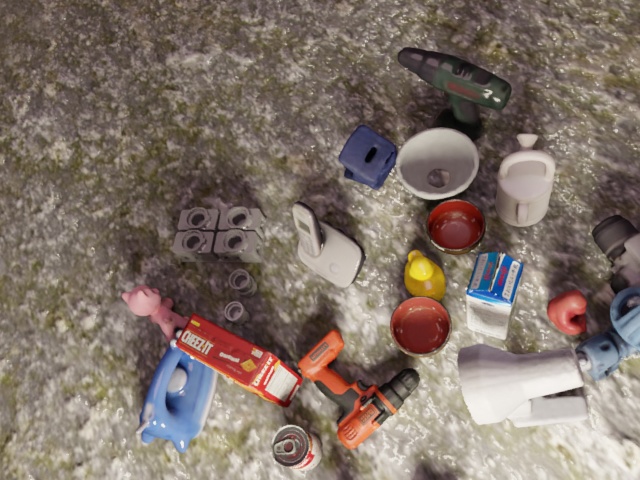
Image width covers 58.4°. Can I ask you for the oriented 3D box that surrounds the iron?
[{"bbox_3d":[-0.273,0.259,1.090,0.118,0.142,0.258,6,67,17],"label":"iron"}]

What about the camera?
[{"bbox_3d":[0.565,0.011,1.014,0.143,0.101,0.136,-28,61,0],"label":"camera"}]

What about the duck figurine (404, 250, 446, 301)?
[{"bbox_3d":[0.197,0.066,1.091,0.077,0.086,0.104,-24,62,3],"label":"duck figurine"}]

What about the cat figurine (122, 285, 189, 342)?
[{"bbox_3d":[-0.341,0.141,1.177,0.127,0.118,0.067,36,78,26],"label":"cat figurine"}]

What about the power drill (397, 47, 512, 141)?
[{"bbox_3d":[0.272,-0.293,1.173,0.229,0.209,0.076,21,72,23],"label":"power drill"}]

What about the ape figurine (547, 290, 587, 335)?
[{"bbox_3d":[0.439,0.119,1.000,0.076,0.092,0.078,26,74,24],"label":"ape figurine"}]

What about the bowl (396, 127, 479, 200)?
[{"bbox_3d":[0.244,-0.145,1.186,0.167,0.075,0.167,-6,64,12],"label":"bowl"}]

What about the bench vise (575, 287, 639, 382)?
[{"bbox_3d":[0.499,0.148,0.898,0.121,0.220,0.207,38,79,27],"label":"bench vise"}]

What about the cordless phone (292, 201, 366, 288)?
[{"bbox_3d":[0.010,0.004,1.113,0.147,0.185,0.094,30,76,25],"label":"cordless phone"}]

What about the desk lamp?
[{"bbox_3d":[0.324,0.227,0.909,0.203,0.214,0.118,-10,63,10],"label":"desk lamp"}]

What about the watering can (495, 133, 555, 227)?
[{"bbox_3d":[0.380,-0.117,1.070,0.101,0.194,0.172,-16,62,7],"label":"watering can"}]

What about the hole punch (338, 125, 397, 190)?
[{"bbox_3d":[0.106,-0.179,1.229,0.100,0.091,0.109,25,74,24],"label":"hole punch"}]
